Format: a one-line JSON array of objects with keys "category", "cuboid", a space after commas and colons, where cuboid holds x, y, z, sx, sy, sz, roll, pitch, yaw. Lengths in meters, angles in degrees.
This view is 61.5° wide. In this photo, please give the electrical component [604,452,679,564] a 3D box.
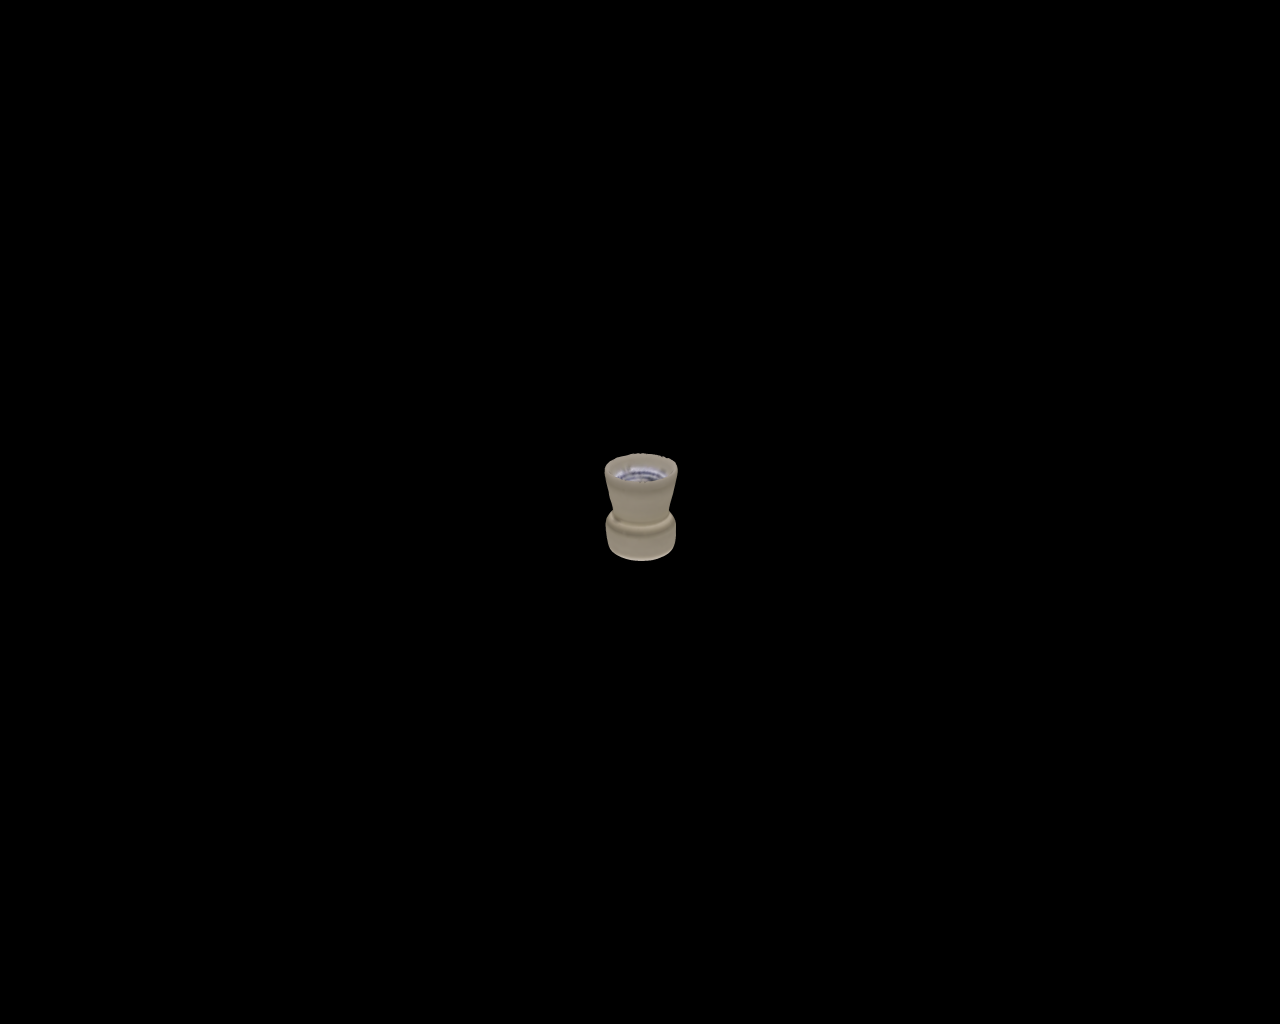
[{"category": "electrical component", "cuboid": [0.001, -0.003, 0.650, 0.045, 0.055, 0.045, 0, 26, 0]}]
